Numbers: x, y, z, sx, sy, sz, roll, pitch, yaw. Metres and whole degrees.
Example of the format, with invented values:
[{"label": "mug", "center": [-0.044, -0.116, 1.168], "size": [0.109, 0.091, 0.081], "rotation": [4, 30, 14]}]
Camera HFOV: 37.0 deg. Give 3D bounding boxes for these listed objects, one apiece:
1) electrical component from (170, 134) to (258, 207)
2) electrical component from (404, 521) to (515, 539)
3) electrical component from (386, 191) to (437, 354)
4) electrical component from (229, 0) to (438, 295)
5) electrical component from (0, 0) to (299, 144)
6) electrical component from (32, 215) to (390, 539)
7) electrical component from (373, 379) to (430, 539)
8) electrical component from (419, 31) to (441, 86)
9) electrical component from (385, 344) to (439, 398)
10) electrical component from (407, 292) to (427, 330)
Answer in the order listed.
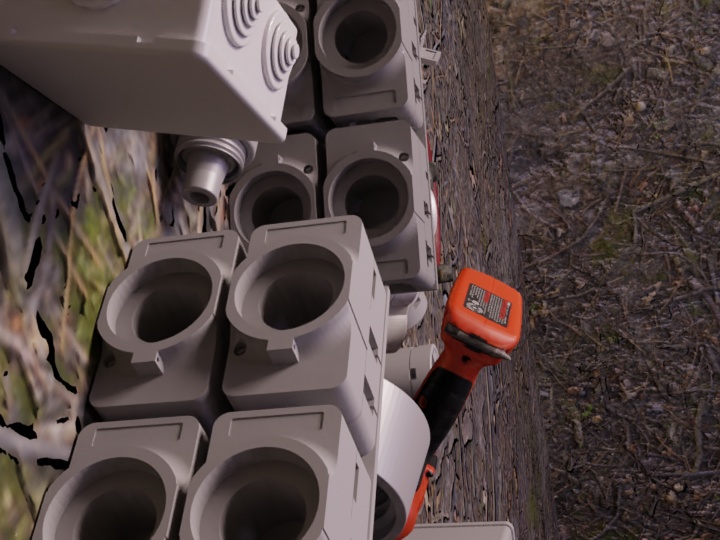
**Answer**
[{"label": "electrical component", "center": [-0.072, -0.061, 0.526], "size": [0.048, 0.048, 0.062], "rotation": [64, 30, -57]}, {"label": "electrical component", "center": [0.074, 0.265, 0.875], "size": [0.056, 0.109, 0.108], "rotation": [-33, 117, -73]}, {"label": "electrical component", "center": [0.000, 0.000, 0.757], "size": [0.052, 0.074, 0.138], "rotation": [-122, -142, -50]}, {"label": "electrical component", "center": [-0.018, -0.079, 0.629], "size": [0.060, 0.105, 0.186], "rotation": [34, 51, -73]}, {"label": "electrical component", "center": [-0.077, -0.086, 0.394], "size": [0.100, 0.100, 0.048], "rotation": [41, 57, -72]}, {"label": "electrical component", "center": [-0.051, 0.065, 0.418], "size": [0.060, 0.105, 0.186], "rotation": [71, 18, -46]}, {"label": "electrical component", "center": [-0.023, 0.100, 0.535], "size": [0.108, 0.108, 0.060], "rotation": [72, 23, -43]}, {"label": "electrical component", "center": [0.029, -0.188, 0.976], "size": [0.042, 0.081, 0.063], "rotation": [-65, 169, -66]}, {"label": "electrical component", "center": [0.045, 0.095, 0.961], "size": [0.055, 0.047, 0.055], "rotation": [-6, 90, -77]}, {"label": "electrical component", "center": [0.023, 0.017, 0.886], "size": [0.055, 0.055, 0.047], "rotation": [-83, 158, -45]}]
